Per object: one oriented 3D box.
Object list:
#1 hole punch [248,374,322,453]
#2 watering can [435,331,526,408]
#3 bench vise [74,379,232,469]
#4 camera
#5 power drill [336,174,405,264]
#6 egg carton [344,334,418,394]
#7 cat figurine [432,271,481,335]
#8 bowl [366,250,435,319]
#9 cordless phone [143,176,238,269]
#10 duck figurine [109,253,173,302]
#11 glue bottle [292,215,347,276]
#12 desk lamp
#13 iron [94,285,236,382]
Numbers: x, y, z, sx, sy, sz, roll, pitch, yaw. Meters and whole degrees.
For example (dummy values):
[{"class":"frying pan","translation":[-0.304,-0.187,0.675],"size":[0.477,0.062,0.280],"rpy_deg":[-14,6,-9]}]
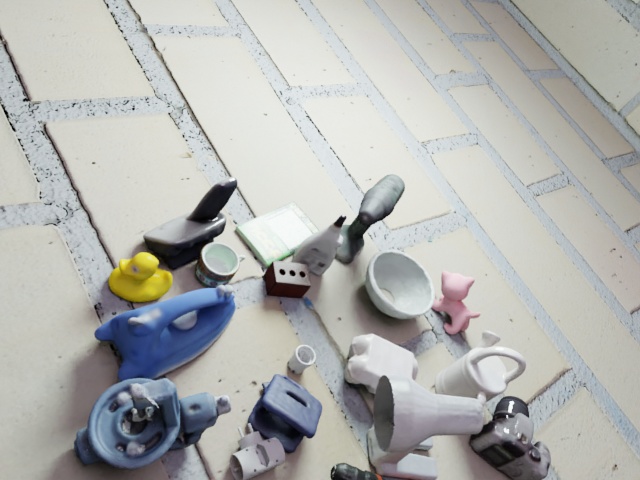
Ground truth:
[{"class":"hole punch","translation":[-0.052,0.279,0.955],"size":[0.109,0.091,0.101],"rpy_deg":[35,44,-3]},{"class":"watering can","translation":[0.322,0.258,1.136],"size":[0.101,0.193,0.172],"rpy_deg":[15,49,-22]},{"class":"bench vise","translation":[-0.220,0.228,0.796],"size":[0.208,0.219,0.121],"rpy_deg":[-23,69,-42]},{"class":"camera","translation":[0.394,0.388,1.144],"size":[0.143,0.100,0.137],"rpy_deg":[38,44,0]},{"class":"power drill","translation":[0.099,-0.045,1.230],"size":[0.075,0.208,0.230],"rpy_deg":[39,44,1]},{"class":"egg carton","translation":[0.120,0.249,1.104],"size":[0.150,0.069,0.107],"rpy_deg":[26,45,-12]},{"class":"cat figurine","translation":[0.310,0.131,1.286],"size":[0.067,0.117,0.127],"rpy_deg":[-15,64,-39]},{"class":"bowl","translation":[0.161,0.107,1.242],"size":[0.168,0.074,0.167],"rpy_deg":[17,48,-20]},{"class":"cordless phone","translation":[-0.228,-0.045,1.038],"size":[0.094,0.185,0.148],"rpy_deg":[45,45,8]},{"class":"duck figurine","translation":[-0.301,0.056,0.981],"size":[0.105,0.086,0.077],"rpy_deg":[8,51,-27]},{"class":"glue bottle","translation":[0.011,0.004,1.159],"size":[0.078,0.173,0.037],"rpy_deg":[26,45,-12]},{"class":"desk lamp","translation":[0.161,0.317,0.971],"size":[0.204,0.213,0.118],"rpy_deg":[15,48,-21]},{"class":"iron","translation":[-0.221,0.123,0.938],"size":[0.259,0.141,0.118],"rpy_deg":[-23,69,-42]}]
